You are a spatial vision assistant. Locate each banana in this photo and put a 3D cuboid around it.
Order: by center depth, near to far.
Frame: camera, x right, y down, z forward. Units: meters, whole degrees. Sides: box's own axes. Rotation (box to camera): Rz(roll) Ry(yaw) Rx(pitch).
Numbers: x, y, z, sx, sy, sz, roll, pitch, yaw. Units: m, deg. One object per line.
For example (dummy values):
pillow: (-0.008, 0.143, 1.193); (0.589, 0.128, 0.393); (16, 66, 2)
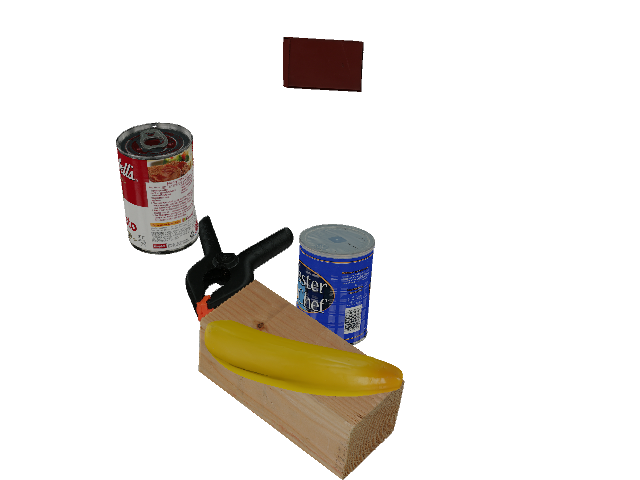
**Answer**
banana: (-0.030, 0.088, 0.827); (0.198, 0.037, 0.069); (14, 24, 43)

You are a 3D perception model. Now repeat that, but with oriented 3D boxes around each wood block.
wood block: (-0.024, 0.143, 1.129); (0.206, 0.090, 0.090); (33, 49, 26)

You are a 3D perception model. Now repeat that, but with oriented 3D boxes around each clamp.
clamp: (-0.099, 0.030, 1.254); (0.120, 0.039, 0.171); (-2, 41, 10)

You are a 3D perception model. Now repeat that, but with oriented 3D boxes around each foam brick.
foam brick: (0.002, -0.180, 1.091); (0.078, 0.051, 0.053); (2, 11, -8)

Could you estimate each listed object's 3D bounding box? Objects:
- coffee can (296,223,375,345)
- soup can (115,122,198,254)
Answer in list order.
coffee can: (0.019, 0.061, 1.462); (0.103, 0.140, 0.103); (3, 23, -1)
soup can: (-0.146, -0.047, 0.971); (0.068, 0.102, 0.068); (-1, 32, 0)
